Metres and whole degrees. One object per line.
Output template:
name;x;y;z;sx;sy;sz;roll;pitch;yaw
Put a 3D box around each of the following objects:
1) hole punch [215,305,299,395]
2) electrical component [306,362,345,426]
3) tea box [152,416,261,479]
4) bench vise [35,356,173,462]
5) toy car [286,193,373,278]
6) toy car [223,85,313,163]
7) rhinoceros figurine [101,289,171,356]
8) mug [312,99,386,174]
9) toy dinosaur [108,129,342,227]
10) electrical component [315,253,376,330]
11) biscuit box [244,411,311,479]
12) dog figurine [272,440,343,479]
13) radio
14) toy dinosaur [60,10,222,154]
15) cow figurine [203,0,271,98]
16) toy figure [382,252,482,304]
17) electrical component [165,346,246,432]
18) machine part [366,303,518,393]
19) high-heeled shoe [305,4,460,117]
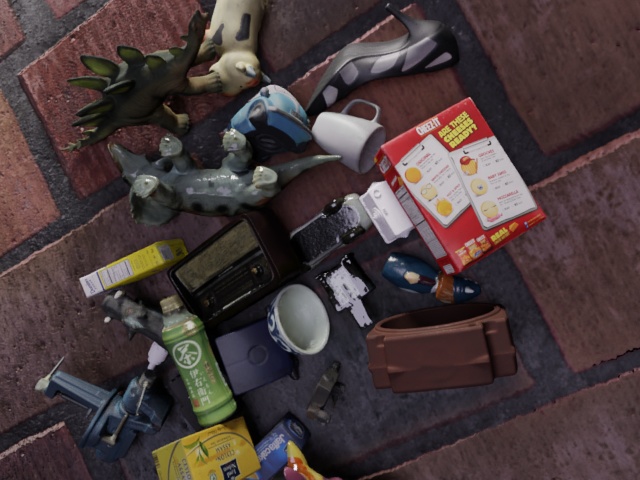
hole punch;-0.112;0.198;0.939;0.116;0.092;0.142;-22;85;13
electrical component;0.012;0.262;0.903;0.045;0.102;0.078;28;111;8
tea box;-0.178;0.355;0.866;0.068;0.169;0.098;-29;75;19
bench vise;-0.411;0.306;1.006;0.240;0.129;0.223;29;121;-6
toy car;-0.002;-0.003;0.907;0.202;0.056;0.073;-35;85;18
toy car;-0.082;-0.199;0.892;0.162;0.109;0.103;-11;57;48
rhinoceros figurine;-0.307;0.155;0.979;0.190;0.112;0.073;31;104;4
mug;0.045;-0.176;0.868;0.107;0.081;0.109;27;107;22
toy dinosaur;-0.171;-0.091;0.910;0.405;0.192;0.131;4;75;1
electrical component;0.054;0.088;0.900;0.075;0.048;0.119;-38;84;16
biscuit box;-0.108;0.399;0.964;0.059;0.063;0.202;45;105;7
dog figurine;0.027;0.416;0.873;0.191;0.108;0.219;-34;101;11
radio;-0.147;0.054;0.914;0.229;0.073;0.131;-33;85;34
toy dinosaur;-0.314;-0.242;0.907;0.471;0.198;0.105;-27;74;49
cow figurine;-0.137;-0.338;0.909;0.127;0.085;0.194;18;98;21
toy figure;0.178;0.064;0.856;0.155;0.064;0.057;21;133;10
electrical component;-0.201;0.281;0.985;0.115;0.058;0.134;-44;81;17
machine part;0.178;0.151;0.789;0.202;0.201;0.087;-9;89;17
high-heeled shoe;0.098;-0.260;0.867;0.145;0.086;0.248;34;124;-20
